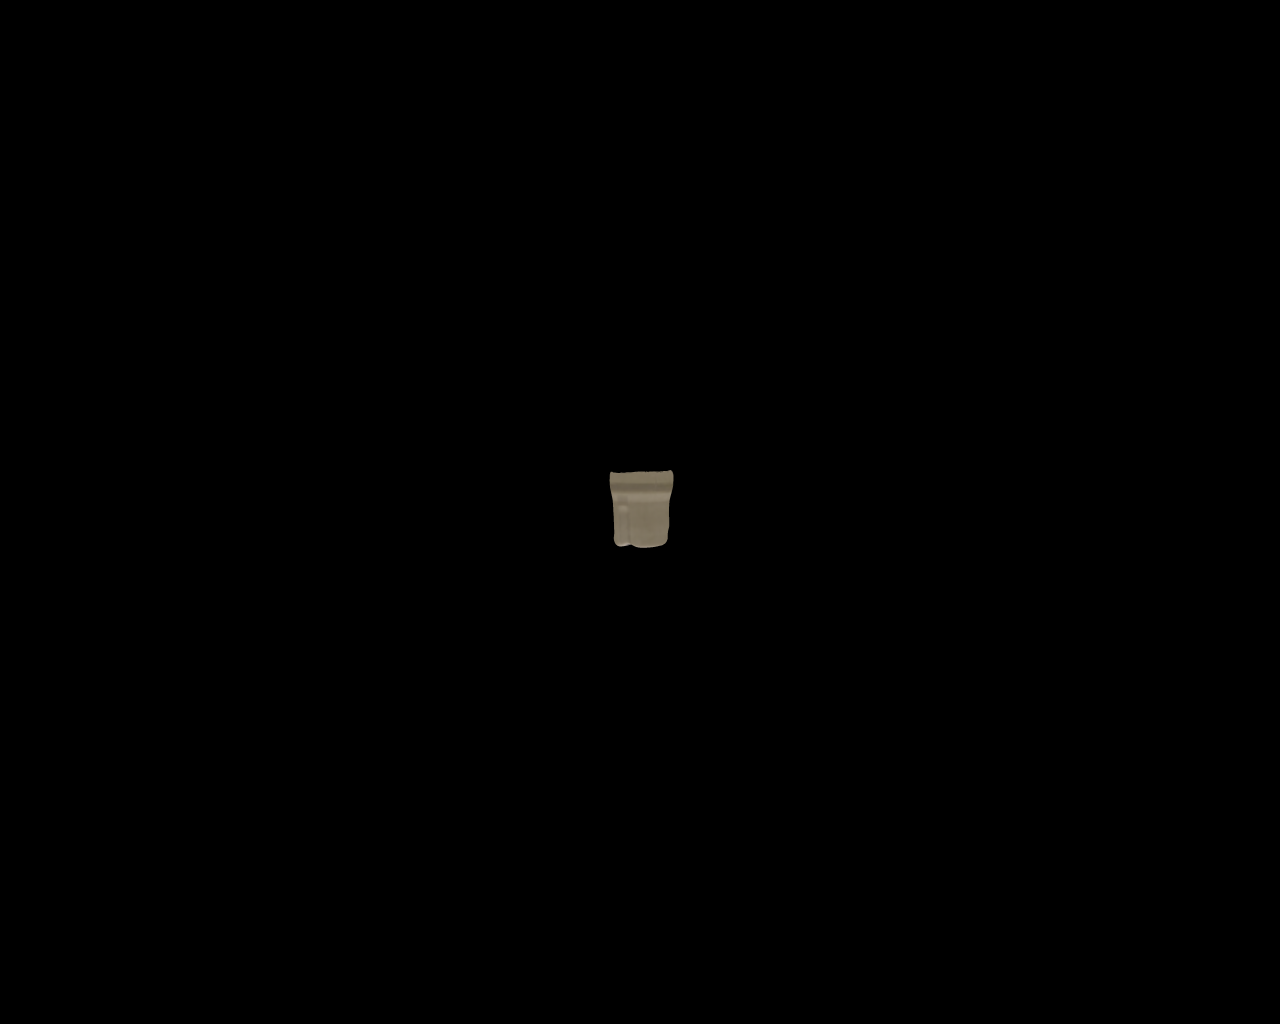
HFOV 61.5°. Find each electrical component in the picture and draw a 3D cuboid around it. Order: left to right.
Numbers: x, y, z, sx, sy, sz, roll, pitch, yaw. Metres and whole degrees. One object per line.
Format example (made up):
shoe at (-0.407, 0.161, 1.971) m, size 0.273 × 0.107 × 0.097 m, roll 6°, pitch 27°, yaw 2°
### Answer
electrical component at (0.001, -0.003, 0.650) m, size 0.040 × 0.046 × 0.040 m, roll 0°, pitch 2°, yaw 0°
